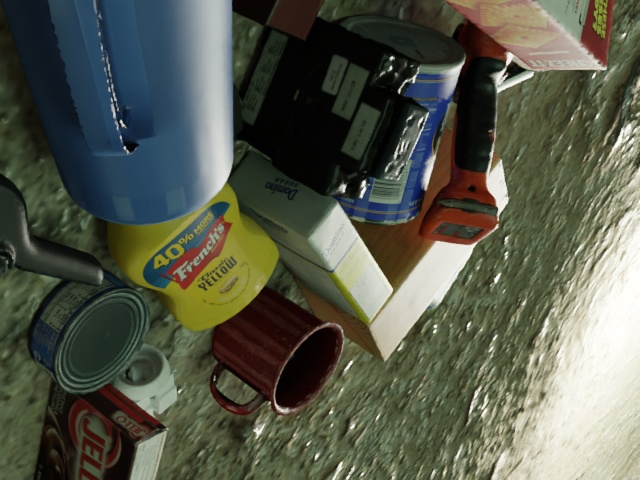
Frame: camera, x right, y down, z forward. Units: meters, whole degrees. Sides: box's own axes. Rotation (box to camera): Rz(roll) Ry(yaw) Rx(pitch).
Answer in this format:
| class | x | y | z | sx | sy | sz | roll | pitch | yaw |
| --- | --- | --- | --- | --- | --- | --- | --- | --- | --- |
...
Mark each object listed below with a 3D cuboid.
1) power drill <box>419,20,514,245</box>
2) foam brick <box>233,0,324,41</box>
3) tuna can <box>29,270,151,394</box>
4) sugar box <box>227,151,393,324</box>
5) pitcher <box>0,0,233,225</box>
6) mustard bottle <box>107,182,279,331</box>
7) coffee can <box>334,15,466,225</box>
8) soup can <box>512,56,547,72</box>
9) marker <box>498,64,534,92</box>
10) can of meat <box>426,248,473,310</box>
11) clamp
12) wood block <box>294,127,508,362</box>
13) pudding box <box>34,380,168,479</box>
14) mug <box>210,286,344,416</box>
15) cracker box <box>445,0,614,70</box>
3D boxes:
| class | x | y | z | sx | sy | sz | roll | pitch | yaw |
| --- | --- | --- | --- | --- | --- | --- | --- | --- | --- |
| power drill | 0.126 | -0.094 | 0.928 | 0.184 | 0.057 | 0.187 | 103 | -6 | -81 |
| foam brick | -0.026 | -0.183 | 0.720 | 0.051 | 0.053 | 0.078 | 7 | 110 | -59 |
| tuna can | -0.164 | 0.065 | 0.760 | 0.086 | 0.034 | 0.086 | -37 | 144 | -33 |
| sugar box | -0.005 | 0.001 | 0.882 | 0.048 | 0.093 | 0.176 | -52 | 151 | -13 |
| pitcher | -0.108 | -0.116 | 0.573 | 0.149 | 0.145 | 0.243 | -39 | 148 | -30 |
| mustard bottle | -0.098 | -0.004 | 0.761 | 0.096 | 0.058 | 0.191 | -41 | 151 | -4 |
| coffee can | 0.050 | -0.098 | 0.865 | 0.102 | 0.103 | 0.140 | -23 | 135 | -46 |
| soup can | 0.195 | -0.205 | 1.022 | 0.102 | 0.069 | 0.068 | 8 | 110 | -58 |
| marker | 0.180 | -0.160 | 1.092 | 0.120 | 0.020 | 0.020 | -28 | 139 | -42 |
| can of meat | 0.112 | 0.018 | 1.116 | 0.102 | 0.057 | 0.083 | -56 | 153 | -3 |
| clamp | -0.196 | 0.007 | 0.650 | 0.120 | 0.039 | 0.171 | -42 | 147 | -30 |
| wood block | 0.082 | -0.001 | 1.019 | 0.206 | 0.090 | 0.090 | -51 | 151 | -15 |
| pudding box | -0.165 | 0.164 | 0.793 | 0.039 | 0.090 | 0.114 | -20 | 134 | -49 |
| mug | -0.047 | 0.100 | 0.923 | 0.117 | 0.082 | 0.093 | -48 | 149 | -19 |
| cracker box | 0.152 | -0.229 | 0.764 | 0.213 | 0.072 | 0.164 | 16 | 81 | -58 |
